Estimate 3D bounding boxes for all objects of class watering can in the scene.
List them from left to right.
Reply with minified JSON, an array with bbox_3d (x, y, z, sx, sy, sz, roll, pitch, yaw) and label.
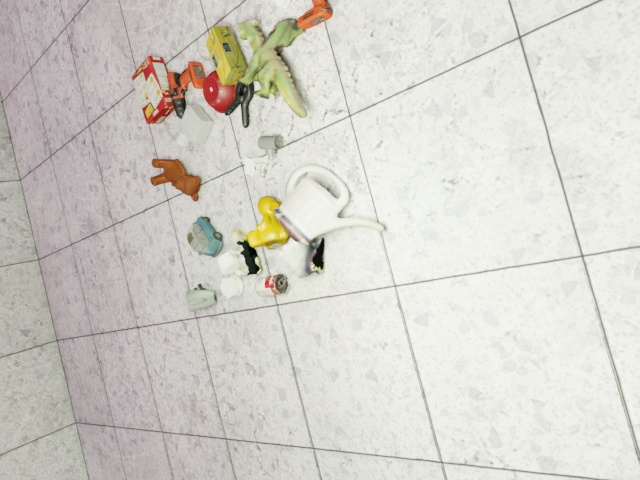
[{"bbox_3d":[0.005,-0.075,1.497,0.224,0.103,0.352,-46,61,2],"label":"watering can"}]

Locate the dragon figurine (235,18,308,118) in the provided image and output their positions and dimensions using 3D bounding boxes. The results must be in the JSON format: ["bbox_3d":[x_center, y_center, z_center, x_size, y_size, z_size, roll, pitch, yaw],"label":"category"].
[{"bbox_3d":[-0.129,-0.555,1.564,0.415,0.122,0.239,38,112,29],"label":"dragon figurine"}]

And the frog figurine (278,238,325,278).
[{"bbox_3d":[-0.073,0.049,1.604,0.159,0.125,0.135,6,122,29],"label":"frog figurine"}]
